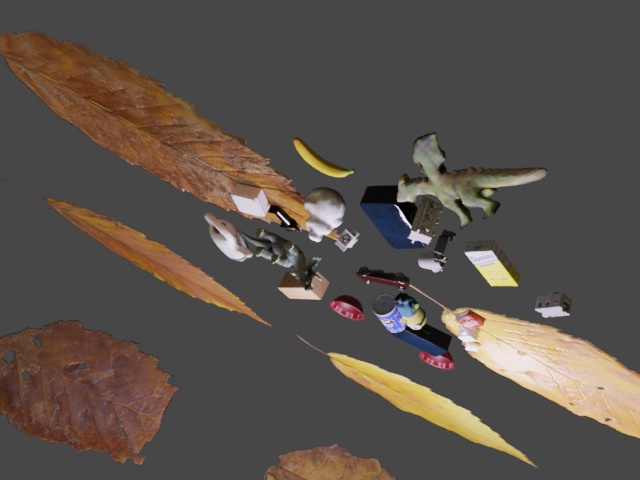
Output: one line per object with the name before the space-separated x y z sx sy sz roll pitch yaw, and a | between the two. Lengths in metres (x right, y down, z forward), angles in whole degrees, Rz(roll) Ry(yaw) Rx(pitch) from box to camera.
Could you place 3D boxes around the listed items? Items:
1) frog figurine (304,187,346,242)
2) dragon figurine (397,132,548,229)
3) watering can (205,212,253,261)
frog figurine | 0.005 -0.081 1.608 0.136 0.163 0.121 40 148 -22
dragon figurine | 0.323 -0.162 1.252 0.242 0.124 0.404 40 150 -7
watering can | -0.355 0.014 2.101 0.352 0.105 0.219 40 166 34
